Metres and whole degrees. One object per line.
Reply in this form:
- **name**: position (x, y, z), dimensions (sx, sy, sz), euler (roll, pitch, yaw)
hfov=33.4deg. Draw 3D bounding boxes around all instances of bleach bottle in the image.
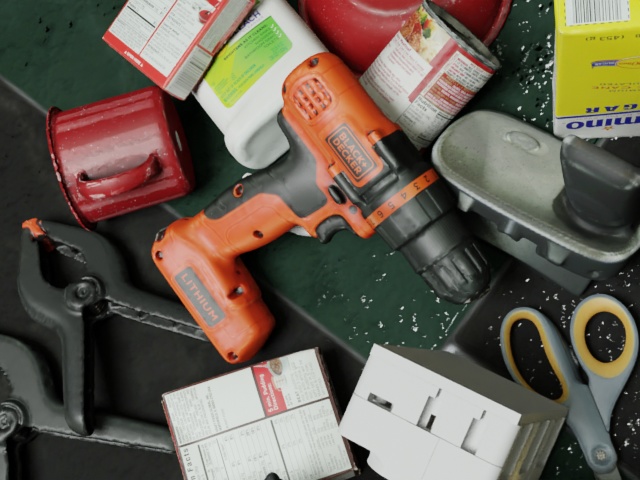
- **bleach bottle**: position (-0.091, -0.174, 0.793), dimensions (0.102, 0.068, 0.251), euler (-42, 68, 4)

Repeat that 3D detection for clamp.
- **clamp**: position (-0.219, 0.142, 0.750), dimensions (0.210, 0.036, 0.164), euler (37, 78, 18)
- **clamp**: position (-0.152, 0.043, 0.758), dimensions (0.120, 0.039, 0.171), euler (-25, 63, -15)

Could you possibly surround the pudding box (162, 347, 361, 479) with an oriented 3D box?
- **pudding box**: position (-0.039, 0.130, 0.710), dimensions (0.113, 0.039, 0.090), euler (-18, 74, 0)

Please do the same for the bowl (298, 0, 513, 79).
- **bowl**: position (0.057, -0.193, 0.768), dimensions (0.162, 0.055, 0.162), euler (-3, 76, 11)

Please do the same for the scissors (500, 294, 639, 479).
- **scissors**: position (0.191, 0.121, 0.679), dimensions (0.096, 0.016, 0.202), euler (-34, 71, 4)

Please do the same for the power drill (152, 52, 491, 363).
- **power drill**: position (-0.005, 0.001, 0.694), dimensions (0.188, 0.057, 0.184), euler (-38, 85, 23)

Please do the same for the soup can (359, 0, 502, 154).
- **soup can**: position (0.063, -0.101, 0.721), dimensions (0.068, 0.068, 0.102), euler (48, 111, 18)

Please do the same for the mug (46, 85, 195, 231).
- **mug**: position (-0.138, -0.057, 0.749), dimensions (0.081, 0.117, 0.093), euler (-16, 110, 3)

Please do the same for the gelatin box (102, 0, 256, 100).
- **gelatin box**: position (-0.098, -0.153, 0.740), dimensions (0.073, 0.030, 0.089), euler (40, 96, 28)

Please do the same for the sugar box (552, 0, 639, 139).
- **sugar box**: position (0.190, -0.110, 0.654), dimensions (0.093, 0.176, 0.048), euler (-1, 73, 12)
